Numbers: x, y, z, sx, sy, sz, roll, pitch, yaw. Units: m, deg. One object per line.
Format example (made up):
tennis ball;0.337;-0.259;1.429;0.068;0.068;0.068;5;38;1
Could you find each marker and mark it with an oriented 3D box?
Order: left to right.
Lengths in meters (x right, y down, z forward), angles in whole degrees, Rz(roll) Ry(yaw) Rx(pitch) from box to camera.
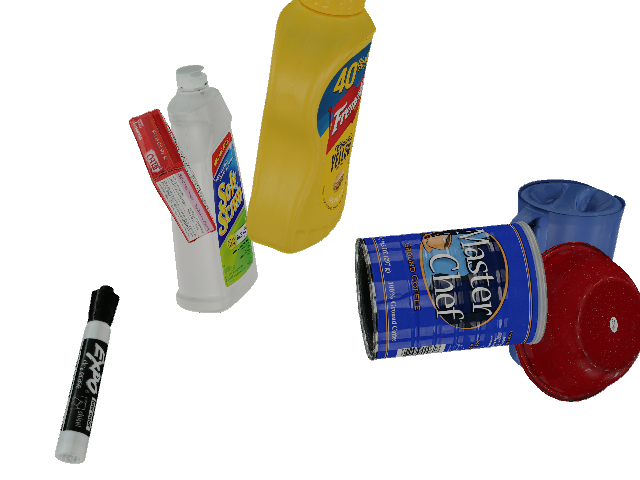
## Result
marker;-0.150;0.084;0.692;0.020;0.121;0.020;5;-31;3

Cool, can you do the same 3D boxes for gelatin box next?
gelatin box;-0.121;-0.052;0.872;0.030;0.073;0.089;-26;-37;-2

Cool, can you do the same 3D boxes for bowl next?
bowl;0.268;0.081;1.052;0.161;0.162;0.055;0;-1;-30

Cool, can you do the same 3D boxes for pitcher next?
pitcher;0.303;0.052;1.386;0.149;0.243;0.145;5;23;5

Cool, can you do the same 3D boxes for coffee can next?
coffee can;0.105;0.042;0.884;0.140;0.103;0.103;-6;0;-4

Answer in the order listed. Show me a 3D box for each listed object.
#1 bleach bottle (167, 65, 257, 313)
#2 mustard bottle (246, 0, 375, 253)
bleach bottle;-0.123;-0.056;1.122;0.068;0.251;0.102;6;27;25
mustard bottle;-0.003;-0.092;0.677;0.058;0.192;0.096;21;36;16
